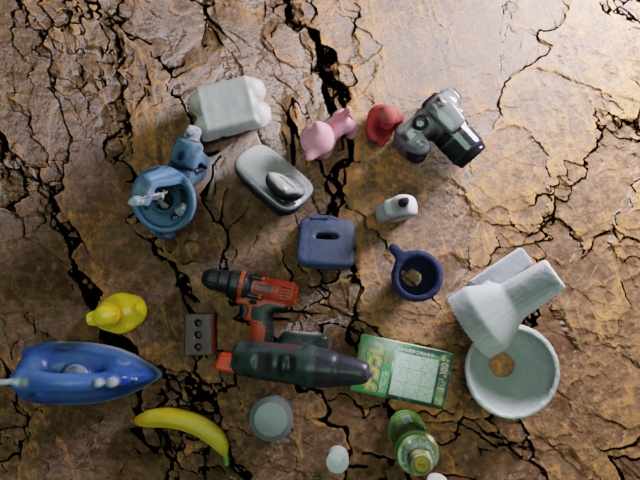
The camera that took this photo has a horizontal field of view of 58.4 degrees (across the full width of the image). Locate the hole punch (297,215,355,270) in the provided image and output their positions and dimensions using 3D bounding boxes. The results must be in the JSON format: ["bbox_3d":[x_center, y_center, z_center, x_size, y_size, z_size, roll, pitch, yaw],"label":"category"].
[{"bbox_3d":[0.010,0.004,1.054,0.108,0.091,0.101,2,86,2],"label":"hole punch"}]

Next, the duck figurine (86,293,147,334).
[{"bbox_3d":[-0.379,0.137,1.059,0.104,0.086,0.077,-12,86,1],"label":"duck figurine"}]

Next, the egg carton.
[{"bbox_3d":[-0.171,-0.250,1.087,0.150,0.069,0.107,-15,86,1],"label":"egg carton"}]

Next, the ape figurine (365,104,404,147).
[{"bbox_3d":[0.120,-0.223,1.066,0.078,0.092,0.076,-15,86,1],"label":"ape figurine"}]

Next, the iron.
[{"bbox_3d":[-0.429,0.247,1.026,0.258,0.141,0.119,0,86,2],"label":"iron"}]

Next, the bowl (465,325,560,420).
[{"bbox_3d":[0.339,0.233,1.038,0.167,0.075,0.167,0,86,2],"label":"bowl"}]

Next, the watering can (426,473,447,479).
[{"bbox_3d":[0.180,0.485,0.966,0.101,0.194,0.173,-12,86,1],"label":"watering can"}]

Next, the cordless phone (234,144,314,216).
[{"bbox_3d":[-0.088,-0.116,1.018,0.147,0.185,0.094,38,88,4],"label":"cordless phone"}]

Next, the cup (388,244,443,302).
[{"bbox_3d":[0.163,0.056,1.045,0.092,0.095,0.118,-41,86,-1],"label":"cup"}]

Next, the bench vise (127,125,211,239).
[{"bbox_3d":[-0.277,-0.110,1.006,0.121,0.220,0.207,4,86,2],"label":"bench vise"}]

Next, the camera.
[{"bbox_3d":[0.228,-0.192,1.056,0.143,0.101,0.137,-42,86,-1],"label":"camera"}]

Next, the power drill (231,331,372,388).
[{"bbox_3d":[-0.029,0.204,0.983,0.229,0.208,0.076,3,86,2],"label":"power drill"}]

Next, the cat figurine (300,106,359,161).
[{"bbox_3d":[0.012,-0.199,1.054,0.128,0.118,0.067,-41,86,-1],"label":"cat figurine"}]

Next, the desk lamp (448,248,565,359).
[{"bbox_3d":[0.315,0.098,0.978,0.203,0.213,0.118,-35,86,-1],"label":"desk lamp"}]

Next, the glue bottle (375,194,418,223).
[{"bbox_3d":[0.140,-0.058,1.014,0.078,0.173,0.037,-14,86,1],"label":"glue bottle"}]
